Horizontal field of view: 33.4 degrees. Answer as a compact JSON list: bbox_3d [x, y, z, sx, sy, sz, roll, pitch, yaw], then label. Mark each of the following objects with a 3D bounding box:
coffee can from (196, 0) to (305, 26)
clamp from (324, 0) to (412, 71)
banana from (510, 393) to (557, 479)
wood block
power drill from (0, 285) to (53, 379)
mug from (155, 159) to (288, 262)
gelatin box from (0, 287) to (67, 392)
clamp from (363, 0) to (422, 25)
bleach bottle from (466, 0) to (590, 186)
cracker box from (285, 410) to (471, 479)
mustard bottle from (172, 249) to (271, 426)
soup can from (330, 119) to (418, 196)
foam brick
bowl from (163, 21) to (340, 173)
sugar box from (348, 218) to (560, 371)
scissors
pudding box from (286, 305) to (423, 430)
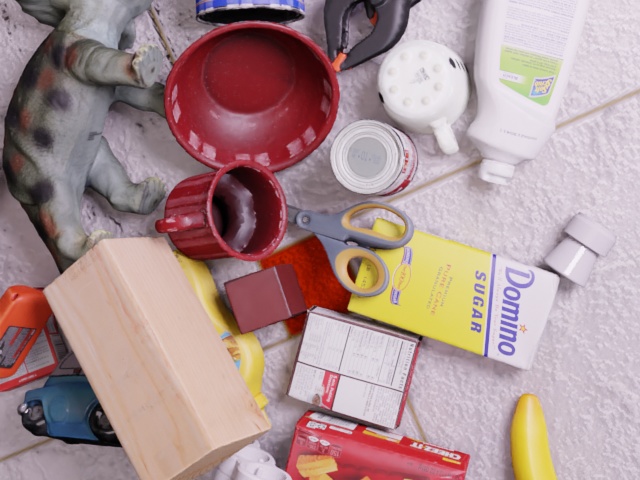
[{"bbox_3d":[-0.067,-0.275,0.986,0.103,0.102,0.140,-2,92,12],"label":"coffee can"},{"bbox_3d":[0.063,-0.226,0.958,0.120,0.039,0.171,25,110,20],"label":"clamp"},{"bbox_3d":[0.221,0.238,0.978,0.069,0.037,0.198,-34,86,-9],"label":"banana"},{"bbox_3d":[-0.146,0.107,0.946,0.090,0.090,0.206,-38,74,24],"label":"wood block"},{"bbox_3d":[-0.337,0.031,1.049,0.188,0.057,0.184,42,107,33],"label":"power drill"},{"bbox_3d":[-0.099,-0.021,0.983,0.082,0.117,0.093,-7,97,47],"label":"mug"},{"bbox_3d":[-0.303,0.101,1.086,0.073,0.030,0.089,-21,84,12],"label":"gelatin box"},{"bbox_3d":[0.097,-0.295,0.983,0.164,0.036,0.210,15,98,8],"label":"clamp"},{"bbox_3d":[0.178,-0.175,0.955,0.102,0.068,0.251,14,97,-1],"label":"bleach bottle"},{"bbox_3d":[0.036,0.286,0.998,0.164,0.072,0.214,14,95,12],"label":"cracker box"},{"bbox_3d":[-0.109,0.107,1.030,0.096,0.058,0.191,-38,84,18],"label":"mustard bottle"},{"bbox_3d":[0.050,-0.074,0.968,0.068,0.102,0.068,0,92,12],"label":"soup can"},{"bbox_3d":[-0.049,0.055,1.006,0.053,0.078,0.051,-19,86,12],"label":"foam brick"},{"bbox_3d":[-0.064,-0.141,0.992,0.162,0.055,0.162,-4,128,-5],"label":"bowl"},{"bbox_3d":[0.123,0.049,0.984,0.176,0.048,0.093,18,94,13],"label":"sugar box"},{"bbox_3d":[-0.007,0.001,0.998,0.202,0.016,0.096,3,86,29],"label":"scissors"},{"bbox_3d":[0.032,0.120,1.011,0.113,0.039,0.090,15,95,9],"label":"pudding box"}]
